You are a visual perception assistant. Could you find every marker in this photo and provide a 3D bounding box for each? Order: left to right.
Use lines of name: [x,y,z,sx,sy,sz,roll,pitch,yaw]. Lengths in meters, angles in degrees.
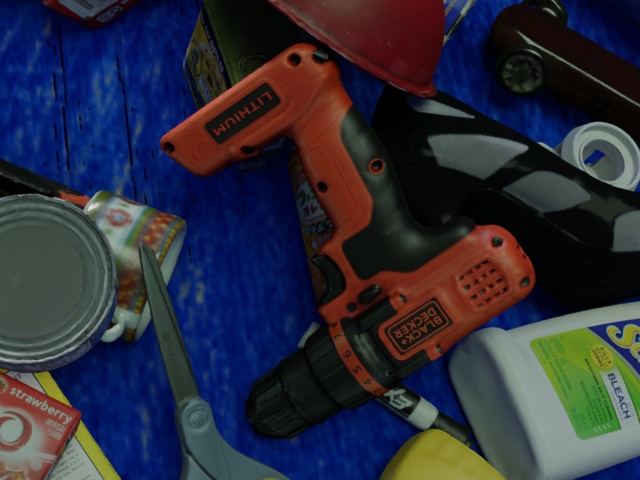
marker: [0.041,0.091,0.644,0.121,0.020,0.020,35,61,0]

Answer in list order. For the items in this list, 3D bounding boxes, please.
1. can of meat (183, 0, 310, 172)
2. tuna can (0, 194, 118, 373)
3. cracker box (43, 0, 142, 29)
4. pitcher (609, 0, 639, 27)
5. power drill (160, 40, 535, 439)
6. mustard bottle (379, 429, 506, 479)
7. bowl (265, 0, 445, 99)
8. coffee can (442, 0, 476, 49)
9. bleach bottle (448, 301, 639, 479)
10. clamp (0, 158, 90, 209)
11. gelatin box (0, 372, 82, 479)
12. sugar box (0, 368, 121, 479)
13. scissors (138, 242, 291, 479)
can of meat: [-0.045,-0.103,0.665,0.057,0.084,0.102,-12,71,-22]
tuna can: [-0.144,0.023,0.532,0.086,0.034,0.086,2,73,-7]
cracker box: [-0.133,-0.267,0.676,0.164,0.072,0.214,-30,75,13]
pitcher: [0.311,-0.191,0.788,0.243,0.149,0.144,44,56,1]
power drill: [-0.004,0.001,0.588,0.184,0.057,0.187,-34,96,13]
mustard bottle: [0.036,0.200,0.572,0.096,0.058,0.191,45,61,-1]
bowl: [0.016,-0.150,0.606,0.162,0.055,0.162,32,20,-13]
coffee can: [0.040,-0.191,0.721,0.140,0.103,0.102,34,61,-1]
bleach bottle: [0.212,0.077,0.681,0.250,0.068,0.102,-14,70,-25]
clamp: [-0.228,-0.023,0.566,0.209,0.036,0.164,14,27,-18]
gelatin box: [-0.172,0.097,0.515,0.089,0.030,0.073,28,60,-2]
sugar box: [-0.177,0.104,0.555,0.093,0.048,0.176,-31,75,-27]
scissors: [-0.050,0.101,0.575,0.096,0.016,0.202,-1,89,-30]
